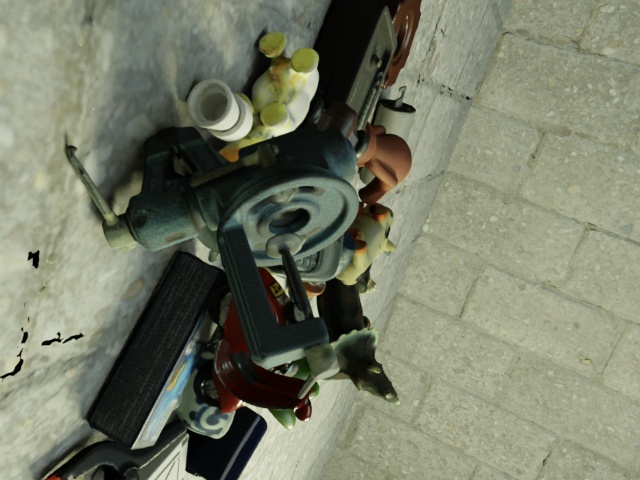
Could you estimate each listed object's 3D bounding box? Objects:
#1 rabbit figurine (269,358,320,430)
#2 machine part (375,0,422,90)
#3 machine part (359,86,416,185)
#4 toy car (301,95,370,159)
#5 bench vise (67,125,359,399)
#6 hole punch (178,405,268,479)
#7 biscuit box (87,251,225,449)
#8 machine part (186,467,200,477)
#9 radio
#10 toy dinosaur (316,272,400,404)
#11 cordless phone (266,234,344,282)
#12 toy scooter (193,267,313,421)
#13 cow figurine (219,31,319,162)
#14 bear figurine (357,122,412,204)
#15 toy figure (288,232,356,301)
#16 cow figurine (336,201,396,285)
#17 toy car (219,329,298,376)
[{"bbox_3d":[-0.086,0.243,0.903,0.121,0.159,0.170,-59,150,9],"label":"rabbit figurine"},{"bbox_3d":[0.111,-0.327,0.855,0.179,0.056,0.179,-59,163,-31],"label":"machine part"},{"bbox_3d":[0.136,-0.193,1.090,0.079,0.079,0.243,-42,150,-56],"label":"machine part"},{"bbox_3d":[-0.017,-0.074,0.635,0.089,0.053,0.202,34,84,-31],"label":"toy car"},{"bbox_3d":[-0.057,0.003,0.426,0.224,0.241,0.128,-14,150,-16],"label":"bench vise"},{"bbox_3d":[-0.147,0.271,0.752,0.142,0.116,0.092,-59,170,-18],"label":"hole punch"},{"bbox_3d":[-0.165,0.116,0.575,0.202,0.063,0.059,-63,165,-10],"label":"biscuit box"},{"bbox_3d":[-0.176,0.304,0.857,0.084,0.039,0.139,87,28,-74],"label":"machine part"},{"bbox_3d":[0.028,-0.196,0.734,0.229,0.073,0.131,-67,164,4],"label":"radio"},{"bbox_3d":[0.043,0.104,0.992,0.192,0.131,0.405,67,13,-71],"label":"toy dinosaur"},{"bbox_3d":[-0.054,-0.029,0.700,0.184,0.089,0.146,24,66,-43],"label":"cordless phone"},{"bbox_3d":[-0.058,0.122,0.567,0.075,0.135,0.183,-34,144,-62],"label":"toy scooter"},{"bbox_3d":[-0.058,-0.126,0.579,0.167,0.068,0.098,-63,170,-8],"label":"cow figurine"},{"bbox_3d":[0.067,-0.142,0.912,0.132,0.120,0.196,-28,159,38],"label":"bear figurine"},{"bbox_3d":[-0.005,0.048,0.808,0.154,0.058,0.064,-50,168,30],"label":"toy figure"},{"bbox_3d":[0.077,0.001,0.912,0.195,0.086,0.127,-53,151,-46],"label":"cow figurine"},{"bbox_3d":[-0.094,0.155,0.777,0.109,0.103,0.161,-28,155,-8],"label":"toy car"}]
